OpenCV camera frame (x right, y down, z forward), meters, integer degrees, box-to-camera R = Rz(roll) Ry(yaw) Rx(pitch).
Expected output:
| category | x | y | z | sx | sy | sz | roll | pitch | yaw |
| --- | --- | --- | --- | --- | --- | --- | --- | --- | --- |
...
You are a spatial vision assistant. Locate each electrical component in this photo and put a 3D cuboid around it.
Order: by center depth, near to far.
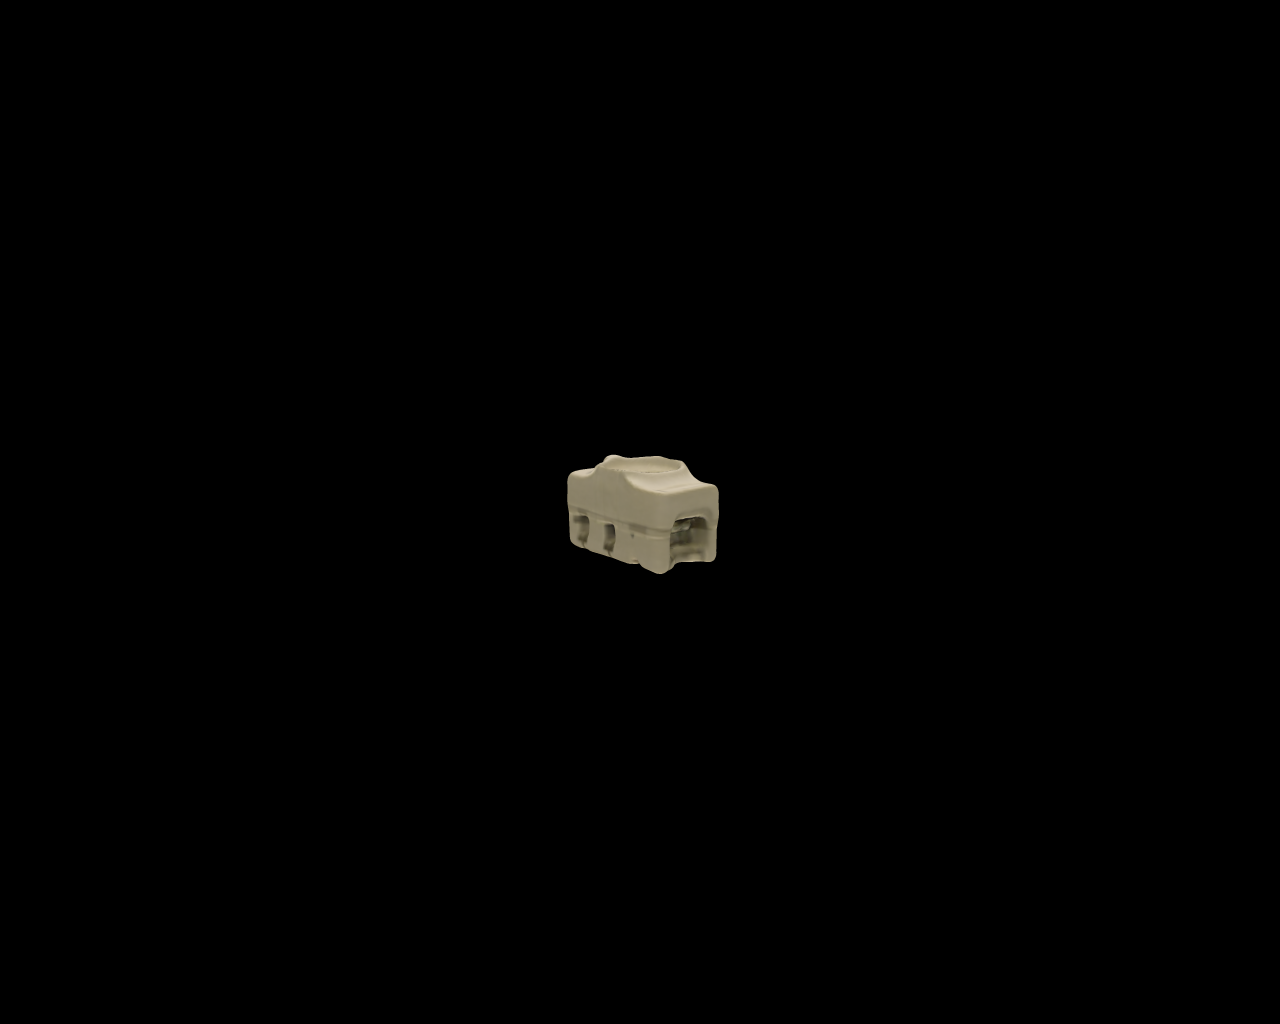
| category | x | y | z | sx | sy | sz | roll | pitch | yaw |
| --- | --- | --- | --- | --- | --- | --- | --- | --- | --- |
| electrical component | 0.001 | -0.003 | 0.650 | 0.050 | 0.055 | 0.089 | -11 | 17 | -38 |
